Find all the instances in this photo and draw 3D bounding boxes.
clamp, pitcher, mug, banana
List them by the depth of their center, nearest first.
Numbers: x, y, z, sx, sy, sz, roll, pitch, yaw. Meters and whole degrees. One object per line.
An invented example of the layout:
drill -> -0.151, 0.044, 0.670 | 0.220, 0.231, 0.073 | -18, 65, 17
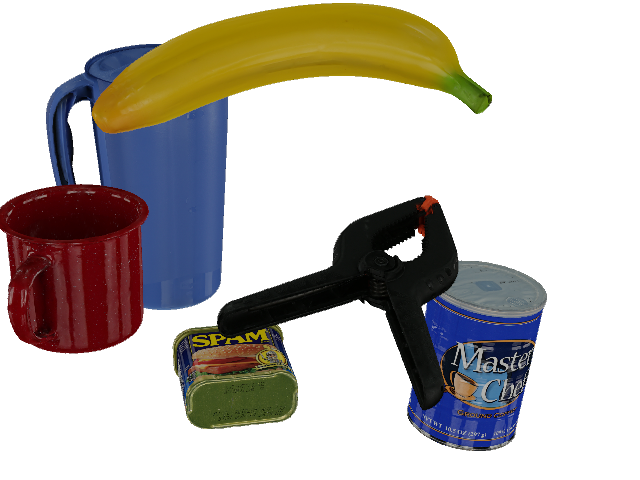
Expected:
banana -> -0.015, -0.090, 0.536 | 0.197, 0.037, 0.069 | -6, 44, -8
mug -> -0.158, 0.023, 0.668 | 0.093, 0.081, 0.117 | 8, 25, 13
clamp -> 0.050, 0.035, 0.770 | 0.165, 0.036, 0.209 | 23, 42, 25
pitcher -> -0.161, -0.058, 1.023 | 0.149, 0.243, 0.144 | 9, 27, 14

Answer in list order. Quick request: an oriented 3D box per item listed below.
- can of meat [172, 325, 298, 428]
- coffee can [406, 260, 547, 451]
can of meat -> -0.075, 0.119, 0.940 | 0.102, 0.057, 0.084 | -5, 27, -12
coffee can -> 0.139, 0.102, 0.961 | 0.103, 0.140, 0.103 | 7, 22, -3
